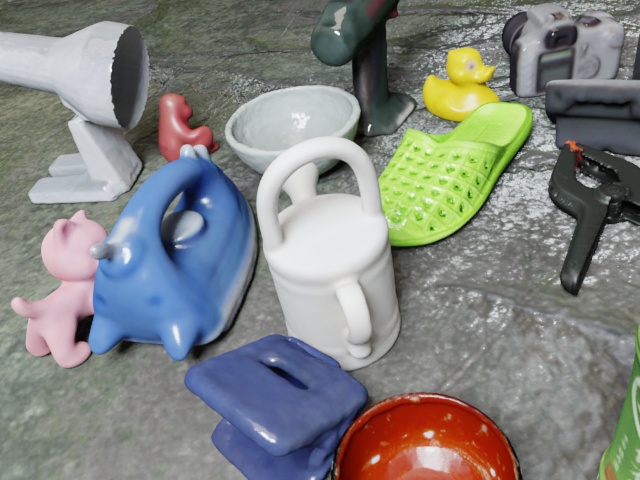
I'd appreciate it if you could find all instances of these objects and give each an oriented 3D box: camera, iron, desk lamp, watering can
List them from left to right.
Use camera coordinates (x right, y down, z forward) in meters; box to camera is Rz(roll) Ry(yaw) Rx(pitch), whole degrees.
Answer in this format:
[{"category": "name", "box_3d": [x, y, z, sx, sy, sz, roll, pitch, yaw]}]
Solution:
[{"category": "desk lamp", "box_3d": [-0.295, -0.156, 0.705, 0.203, 0.214, 0.118, -3, 40, 11]}, {"category": "iron", "box_3d": [-0.134, -0.014, 0.553, 0.118, 0.142, 0.258, 1, 41, 15]}, {"category": "watering can", "box_3d": [0.002, 0.002, 0.457, 0.101, 0.194, 0.172, -32, 44, -23]}, {"category": "camera", "box_3d": [0.318, -0.277, 0.785, 0.143, 0.101, 0.136, -12, 39, 0]}]

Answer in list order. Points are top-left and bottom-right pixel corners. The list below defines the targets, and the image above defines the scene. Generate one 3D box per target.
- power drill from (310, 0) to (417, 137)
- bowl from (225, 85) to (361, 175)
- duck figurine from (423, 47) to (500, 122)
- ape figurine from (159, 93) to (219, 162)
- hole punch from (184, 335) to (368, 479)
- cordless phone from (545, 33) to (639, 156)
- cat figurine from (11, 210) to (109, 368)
[{"category": "power drill", "box_3d": [0.072, -0.252, 0.732, 0.075, 0.209, 0.230, 14, 46, 28]}, {"category": "bowl", "box_3d": [-0.028, -0.122, 0.708, 0.167, 0.075, 0.167, -7, 40, 6]}, {"category": "duck figurine", "box_3d": [0.184, -0.209, 0.750, 0.104, 0.086, 0.078, 19, 49, 32]}, {"category": "ape figurine", "box_3d": [-0.187, -0.154, 0.771, 0.076, 0.092, 0.077, -29, 43, -20]}, {"category": "hole punch", "box_3d": [-0.029, 0.113, 0.414, 0.108, 0.091, 0.101, 24, 51, 36]}, {"category": "cordless phone", "box_3d": [0.323, -0.192, 0.615, 0.147, 0.185, 0.094, 6, 43, 21]}, {"category": "cat figurine", "box_3d": [-0.237, 0.034, 0.539, 0.067, 0.118, 0.128, 7, 43, 22]}]
